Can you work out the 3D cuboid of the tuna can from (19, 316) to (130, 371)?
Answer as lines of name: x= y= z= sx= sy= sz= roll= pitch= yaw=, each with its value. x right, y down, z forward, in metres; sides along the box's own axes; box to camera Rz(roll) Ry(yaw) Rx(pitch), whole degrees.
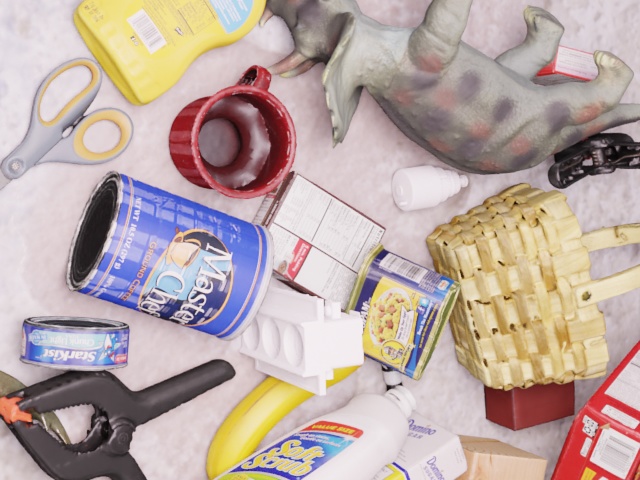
tuna can: x=-0.196 y=0.082 z=0.856 sx=0.086 sy=0.086 sz=0.034 roll=4 pitch=91 yaw=-27

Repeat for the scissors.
scissors: x=-0.228 y=-0.055 z=0.867 sx=0.096 sy=0.016 sz=0.201 roll=36 pitch=79 yaw=-24

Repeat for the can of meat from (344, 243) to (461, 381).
can of meat: x=0.070 y=0.066 z=0.964 sx=0.084 sy=0.057 sz=0.102 roll=25 pitch=116 yaw=14

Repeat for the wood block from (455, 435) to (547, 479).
wood block: x=0.141 y=0.301 z=1.038 sx=0.090 sy=0.090 sz=0.206 roll=11 pitch=89 yaw=-27

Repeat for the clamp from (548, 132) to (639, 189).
clamp: x=0.262 y=-0.079 z=1.034 sx=0.120 sy=0.171 sz=0.039 roll=-6 pitch=99 yaw=-4

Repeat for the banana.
banana: x=-0.040 y=0.156 z=0.969 sx=0.197 sy=0.037 sz=0.069 roll=-46 pitch=135 yaw=-13

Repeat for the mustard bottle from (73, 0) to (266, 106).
mustard bottle: x=-0.103 y=-0.202 z=0.891 sx=0.191 sy=0.058 sz=0.096 roll=-39 pitch=102 yaw=-18

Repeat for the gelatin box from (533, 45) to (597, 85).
gelatin box: x=0.244 y=-0.170 z=1.057 sx=0.089 sy=0.073 sz=0.030 roll=7 pitch=91 yaw=-26

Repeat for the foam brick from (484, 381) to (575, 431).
foam brick: x=0.212 y=0.155 z=1.081 sx=0.078 sy=0.053 sz=0.051 roll=-10 pitch=99 yaw=-24

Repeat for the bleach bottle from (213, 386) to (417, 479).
bleach bottle: x=-0.015 y=0.202 z=0.930 sx=0.250 sy=0.103 sz=0.068 roll=-33 pitch=119 yaw=-33

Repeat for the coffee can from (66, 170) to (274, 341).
coffee can: x=-0.123 y=0.014 z=0.876 sx=0.140 sy=0.103 sz=0.103 roll=21 pitch=85 yaw=-26

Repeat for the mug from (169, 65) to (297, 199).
mug: x=-0.074 y=-0.093 z=0.902 sx=0.093 sy=0.082 sz=0.117 roll=22 pitch=85 yaw=-26

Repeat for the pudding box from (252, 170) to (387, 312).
pudding box: x=-0.006 y=0.001 z=0.969 sx=0.113 sy=0.039 sz=0.090 roll=32 pitch=79 yaw=-27

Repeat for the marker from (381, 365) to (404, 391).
marker: x=0.065 y=0.106 z=1.023 sx=0.020 sy=0.020 sz=0.121 roll=-16 pitch=101 yaw=-24

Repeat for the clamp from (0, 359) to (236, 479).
clamp: x=-0.165 y=0.151 z=0.885 sx=0.209 sy=0.036 sz=0.164 roll=32 pitch=77 yaw=-40

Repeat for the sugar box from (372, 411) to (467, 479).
sugar box: x=0.040 y=0.225 z=0.979 sx=0.176 sy=0.093 sz=0.048 roll=-26 pitch=111 yaw=-22

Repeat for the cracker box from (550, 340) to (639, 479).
cracker box: x=0.304 y=0.182 z=1.042 sx=0.213 sy=0.072 sz=0.164 roll=-34 pitch=144 yaw=-45
